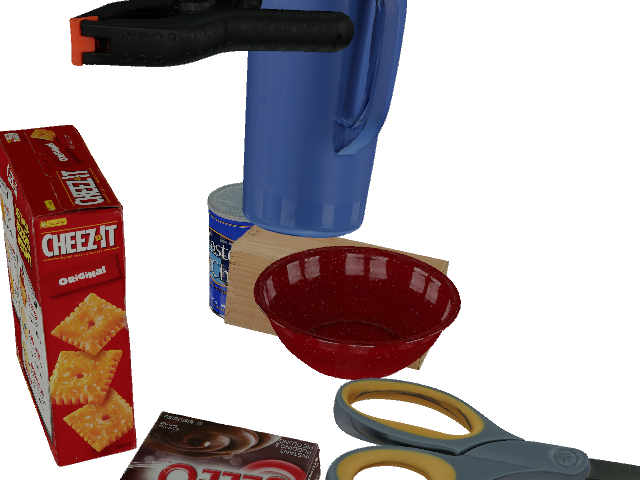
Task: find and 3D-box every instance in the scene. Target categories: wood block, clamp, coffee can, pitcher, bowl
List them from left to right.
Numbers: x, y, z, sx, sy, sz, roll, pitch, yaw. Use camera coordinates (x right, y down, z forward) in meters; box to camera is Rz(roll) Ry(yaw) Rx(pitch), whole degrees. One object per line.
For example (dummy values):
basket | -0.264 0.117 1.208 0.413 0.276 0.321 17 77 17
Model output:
clamp | -0.078 -0.137 0.670 0.171 0.039 0.120 -8 21 -25
coffee can | -0.083 0.014 1.279 0.103 0.140 0.103 2 26 -1
pitcher | 0.002 -0.127 0.904 0.145 0.243 0.149 9 15 11
wood block | 0.016 0.053 1.089 0.206 0.091 0.090 13 22 13
bowl | 0.028 0.063 0.842 0.162 0.055 0.162 2 26 -1

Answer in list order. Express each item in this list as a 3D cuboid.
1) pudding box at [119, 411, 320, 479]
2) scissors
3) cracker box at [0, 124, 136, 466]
pudding box | -0.066 0.158 0.671 0.113 0.039 0.090 8 30 14
scissors | 0.090 0.105 0.449 0.202 0.016 0.096 16 33 24
cracker box | -0.197 0.038 0.829 0.072 0.214 0.164 -9 30 -23
